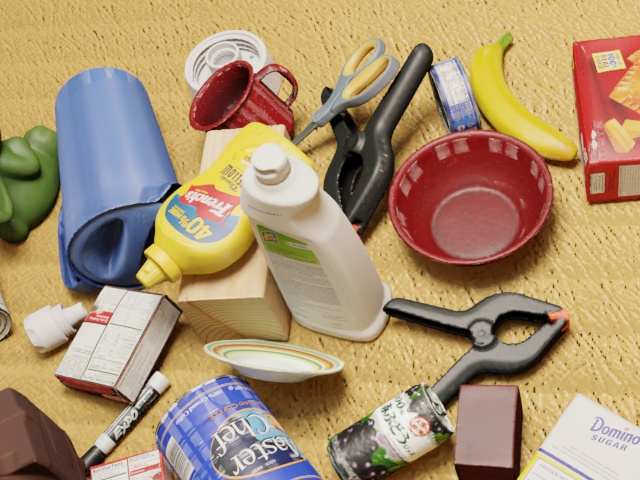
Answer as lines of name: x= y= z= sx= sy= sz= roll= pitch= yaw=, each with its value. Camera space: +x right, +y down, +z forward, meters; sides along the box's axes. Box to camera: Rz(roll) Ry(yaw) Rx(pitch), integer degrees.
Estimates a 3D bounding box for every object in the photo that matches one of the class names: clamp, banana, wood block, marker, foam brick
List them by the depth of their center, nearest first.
foam brick: x=0.147 y=0.172 z=0.930 sx=0.053 sy=0.051 sz=0.078 roll=0 pitch=57 yaw=17
clamp: x=0.143 y=0.085 z=0.994 sx=0.171 sy=0.039 sz=0.120 roll=-22 pitch=70 yaw=-1
marker: x=-0.192 y=0.180 z=1.041 sx=0.020 sy=0.020 sz=0.121 roll=30 pitch=69 yaw=30
wood block: x=-0.076 y=-0.007 z=1.089 sx=0.090 sy=0.091 sz=0.206 roll=-4 pitch=57 yaw=14
clamp: x=0.040 y=-0.098 z=1.130 sx=0.165 sy=0.036 sz=0.210 roll=-8 pitch=62 yaw=52
banana: x=0.205 y=-0.148 z=1.135 sx=0.070 sy=0.037 sz=0.198 roll=-27 pitch=53 yaw=11

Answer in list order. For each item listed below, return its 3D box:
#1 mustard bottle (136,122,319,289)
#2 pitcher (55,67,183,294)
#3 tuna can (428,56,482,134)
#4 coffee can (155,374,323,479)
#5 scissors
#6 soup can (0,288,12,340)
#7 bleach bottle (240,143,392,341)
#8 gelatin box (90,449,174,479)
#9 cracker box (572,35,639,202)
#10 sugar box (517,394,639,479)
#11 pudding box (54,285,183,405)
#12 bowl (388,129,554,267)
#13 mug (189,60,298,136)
mustard bottle: x=-0.098 y=-0.024 z=1.013 sx=0.191 sy=0.058 sz=0.096 roll=-44 pitch=58 yaw=-13
pitcher: x=-0.228 y=-0.067 z=1.160 sx=0.149 sy=0.145 sz=0.243 roll=-13 pitch=50 yaw=-8
tuna can: x=0.142 y=-0.148 z=1.124 sx=0.034 sy=0.086 sz=0.086 roll=-19 pitch=54 yaw=4
coffee can: x=-0.067 y=0.203 z=0.938 sx=0.102 sy=0.103 sz=0.140 roll=-37 pitch=55 yaw=-10
scissors: x=0.008 y=-0.149 z=1.156 sx=0.202 sy=0.016 sz=0.096 roll=-31 pitch=37 yaw=34
soup can: x=-0.374 y=0.058 z=1.144 sx=0.068 sy=0.068 sz=0.102 roll=-27 pitch=54 yaw=-3
bleach bottle: x=-0.006 y=0.001 z=0.964 sx=0.103 sy=0.250 sz=0.068 roll=11 pitch=61 yaw=22
gelatin box: x=-0.170 y=0.244 z=0.986 sx=0.073 sy=0.030 sz=0.089 roll=-18 pitch=54 yaw=6
cracker box: x=0.364 y=-0.130 z=1.057 sx=0.214 sy=0.072 sz=0.164 roll=-4 pitch=56 yaw=12
sugar box: x=0.206 y=0.223 z=0.884 sx=0.093 sy=0.048 sz=0.176 roll=30 pitch=66 yaw=30
pudding box: x=-0.202 y=0.104 z=1.073 sx=0.090 sy=0.039 sz=0.113 roll=6 pitch=60 yaw=35
bowl: x=0.151 y=-0.031 z=1.061 sx=0.162 sy=0.055 sz=0.162 roll=-8 pitch=56 yaw=11
mug: x=-0.074 y=-0.143 z=1.165 sx=0.117 sy=0.081 sz=0.093 roll=-42 pitch=38 yaw=12
